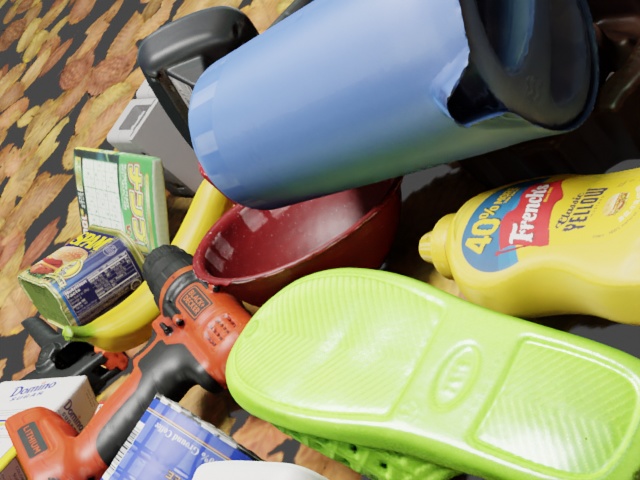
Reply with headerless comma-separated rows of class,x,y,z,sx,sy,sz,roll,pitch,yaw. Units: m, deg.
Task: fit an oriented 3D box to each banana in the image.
banana,-0.123,0.024,0.870,0.037,0.069,0.197,29,69,26

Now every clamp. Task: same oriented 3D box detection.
clamp,-0.231,0.103,0.941,0.172,0.039,0.120,-18,47,30

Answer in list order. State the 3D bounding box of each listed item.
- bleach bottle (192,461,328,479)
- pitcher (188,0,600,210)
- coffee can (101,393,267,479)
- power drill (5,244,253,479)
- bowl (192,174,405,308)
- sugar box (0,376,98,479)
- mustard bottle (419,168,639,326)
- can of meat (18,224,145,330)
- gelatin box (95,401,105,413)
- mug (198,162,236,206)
bleach bottle,-0.062,0.232,0.503,0.103,0.068,0.250,-11,48,46
pitcher,0.038,-0.103,0.651,0.243,0.148,0.145,-17,78,43
coffee can,-0.094,0.178,0.636,0.103,0.102,0.140,14,67,55
power drill,-0.135,0.094,0.762,0.187,0.057,0.185,-45,33,-5
bowl,-0.005,0.001,0.733,0.162,0.055,0.162,-24,24,11
sugar box,-0.250,0.170,0.813,0.093,0.048,0.176,-7,21,25
mustard bottle,0.129,0.002,0.591,0.192,0.058,0.096,-3,42,50
can of meat,-0.207,0.034,0.939,0.083,0.057,0.102,-36,23,-25
gelatin box,-0.149,0.160,0.789,0.073,0.030,0.089,-15,43,42
mug,-0.037,-0.068,0.846,0.093,0.081,0.117,-14,46,43
